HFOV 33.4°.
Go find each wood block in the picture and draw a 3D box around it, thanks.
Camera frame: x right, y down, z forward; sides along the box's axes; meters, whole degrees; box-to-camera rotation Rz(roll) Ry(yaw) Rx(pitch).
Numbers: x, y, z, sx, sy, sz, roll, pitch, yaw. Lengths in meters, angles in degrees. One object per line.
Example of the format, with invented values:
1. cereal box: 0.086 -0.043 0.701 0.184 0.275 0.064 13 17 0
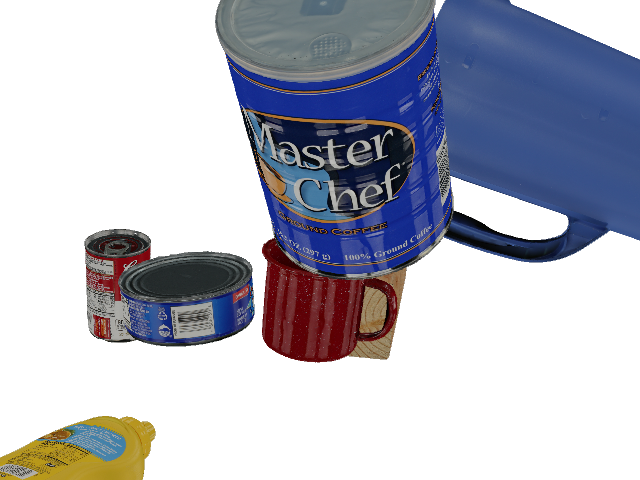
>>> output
1. wood block: 0.046 0.043 1.195 0.091 0.090 0.206 5 23 7

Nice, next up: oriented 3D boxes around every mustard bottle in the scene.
1. mustard bottle: -0.198 0.185 0.854 0.096 0.058 0.191 6 15 30

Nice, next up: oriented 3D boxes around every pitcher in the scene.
1. pitcher: 0.175 -0.067 0.745 0.243 0.149 0.144 23 47 9

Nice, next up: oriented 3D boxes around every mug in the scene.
1. mug: 0.006 0.050 0.880 0.117 0.081 0.093 11 21 12

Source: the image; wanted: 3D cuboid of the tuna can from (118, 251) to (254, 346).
1. tuna can: -0.085 0.037 0.685 0.086 0.034 0.086 -3 18 1

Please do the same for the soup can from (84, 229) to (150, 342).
1. soup can: -0.212 0.048 1.119 0.068 0.102 0.068 2 23 -1

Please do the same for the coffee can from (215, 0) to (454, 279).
1. coffee can: 0.012 -0.064 0.541 0.103 0.102 0.140 0 -42 12
